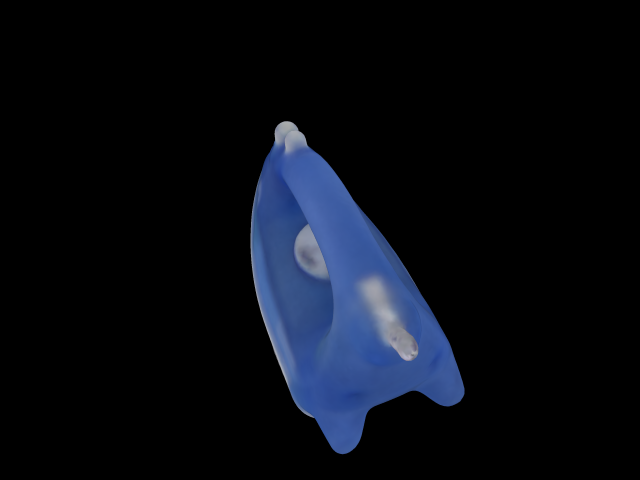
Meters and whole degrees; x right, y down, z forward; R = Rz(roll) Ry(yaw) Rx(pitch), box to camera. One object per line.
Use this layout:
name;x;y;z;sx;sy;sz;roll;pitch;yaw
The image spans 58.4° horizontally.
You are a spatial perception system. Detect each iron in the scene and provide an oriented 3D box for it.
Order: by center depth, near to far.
iron;0.004;0.001;0.400;0.119;0.141;0.258;-21;62;-11
